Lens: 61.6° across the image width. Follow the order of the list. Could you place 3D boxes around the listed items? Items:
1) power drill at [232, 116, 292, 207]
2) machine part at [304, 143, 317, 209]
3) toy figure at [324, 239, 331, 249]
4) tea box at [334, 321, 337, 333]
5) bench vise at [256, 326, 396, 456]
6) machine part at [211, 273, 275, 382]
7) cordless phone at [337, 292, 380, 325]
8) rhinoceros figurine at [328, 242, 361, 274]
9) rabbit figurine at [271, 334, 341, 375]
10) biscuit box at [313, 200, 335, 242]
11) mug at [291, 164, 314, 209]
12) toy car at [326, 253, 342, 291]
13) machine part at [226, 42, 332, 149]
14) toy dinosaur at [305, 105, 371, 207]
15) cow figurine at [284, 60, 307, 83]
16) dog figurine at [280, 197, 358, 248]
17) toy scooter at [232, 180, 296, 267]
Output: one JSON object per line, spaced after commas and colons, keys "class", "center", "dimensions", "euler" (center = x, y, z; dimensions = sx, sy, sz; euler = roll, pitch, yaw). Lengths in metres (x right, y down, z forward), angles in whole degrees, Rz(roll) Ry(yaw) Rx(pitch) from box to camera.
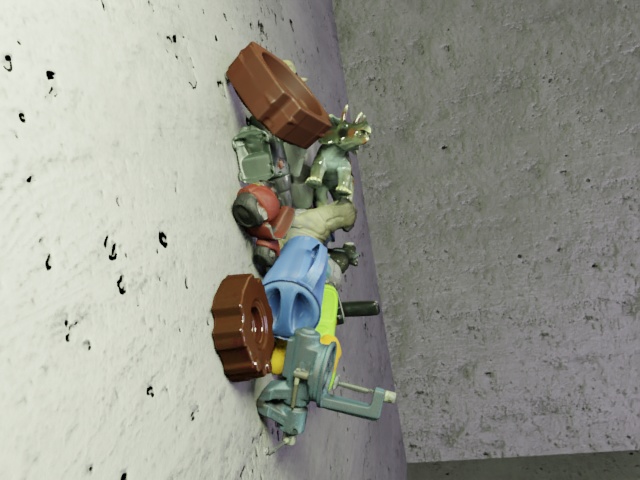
{"class": "power drill", "center": [-0.109, -0.159, 1.132], "dimensions": [0.207, 0.086, 0.231], "euler": [-32, 112, -74]}
{"class": "machine part", "center": [-0.039, -0.198, 1.514], "dimensions": [0.079, 0.079, 0.243], "euler": [14, 67, -78]}
{"class": "toy figure", "center": [0.000, 0.044, 1.588], "dimensions": [0.064, 0.058, 0.154], "euler": [47, 34, -37]}
{"class": "tea box", "center": [-0.003, 0.216, 1.415], "dimensions": [0.170, 0.068, 0.098], "euler": [-68, 149, -66]}
{"class": "bench vise", "center": [0.013, 0.279, 0.966], "dimensions": [0.129, 0.241, 0.223], "euler": [42, 59, -78]}
{"class": "machine part", "center": [-0.123, 0.143, 0.900], "dimensions": [0.179, 0.056, 0.179], "euler": [-10, 90, -79]}
{"class": "cordless phone", "center": [0.072, 0.171, 1.526], "dimensions": [0.089, 0.184, 0.146], "euler": [-68, 149, -59]}
{"class": "rhinoceros figurine", "center": [0.056, 0.048, 1.507], "dimensions": [0.190, 0.112, 0.073], "euler": [-36, 113, -76]}
{"class": "rabbit figurine", "center": [-0.050, 0.228, 1.137], "dimensions": [0.173, 0.122, 0.162], "euler": [65, 24, -11]}
{"class": "biscuit box", "center": [-0.003, -0.057, 1.632], "dimensions": [0.202, 0.059, 0.063], "euler": [61, 26, -62]}
{"class": "mug", "center": [-0.052, -0.143, 1.427], "dimensions": [0.107, 0.081, 0.110], "euler": [84, 3, -46]}
{"class": "toy car", "center": [0.003, 0.100, 1.354], "dimensions": [0.109, 0.103, 0.161], "euler": [-86, -174, -49]}
{"class": "machine part", "center": [-0.083, -0.289, 1.094], "dimensions": [0.201, 0.087, 0.201], "euler": [55, 20, 20]}
{"class": "toy dinosaur", "center": [0.037, -0.177, 1.341], "dimensions": [0.404, 0.131, 0.192], "euler": [97, 3, -72]}
{"class": "cow figurine", "center": [-0.080, -0.386, 1.429], "dimensions": [0.127, 0.086, 0.195], "euler": [15, 65, -71]}
{"class": "dog figurine", "center": [-0.004, -0.006, 1.261], "dimensions": [0.121, 0.191, 0.172], "euler": [18, 66, -77]}
{"class": "toy scooter", "center": [-0.098, -0.049, 1.045], "dimensions": [0.135, 0.075, 0.183], "euler": [-54, 144, -36]}
